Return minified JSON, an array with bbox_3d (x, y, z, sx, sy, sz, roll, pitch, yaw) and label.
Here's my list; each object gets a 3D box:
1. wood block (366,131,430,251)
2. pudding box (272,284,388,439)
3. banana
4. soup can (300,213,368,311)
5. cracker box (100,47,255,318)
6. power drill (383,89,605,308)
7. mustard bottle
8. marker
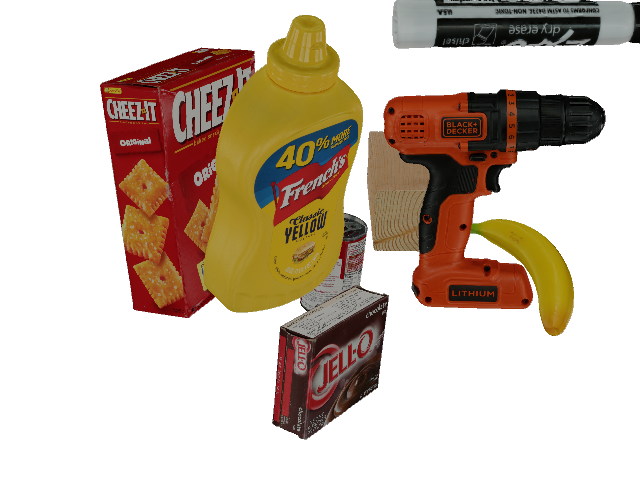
[{"bbox_3d":[0.114,-0.072,1.470,0.091,0.090,0.206,1,28,-1],"label":"wood block"},{"bbox_3d":[0.009,0.096,0.865,0.039,0.090,0.113,19,27,28],"label":"pudding box"},{"bbox_3d":[0.219,0.028,1.112,0.069,0.037,0.198,-32,38,-3],"label":"banana"},{"bbox_3d":[0.014,0.028,1.200,0.068,0.102,0.068,5,26,-3],"label":"soup can"},{"bbox_3d":[-0.116,-0.058,0.994,0.072,0.214,0.164,7,23,26],"label":"cracker box"},{"bbox_3d":[0.148,-0.036,0.919,0.184,0.188,0.057,1,16,9],"label":"power drill"},{"bbox_3d":[-0.019,-0.047,0.643,0.096,0.192,0.058,-23,50,-33],"label":"mustard bottle"},{"bbox_3d":[0.089,-0.085,0.420,0.121,0.020,0.020,-1,0,-2],"label":"marker"}]
